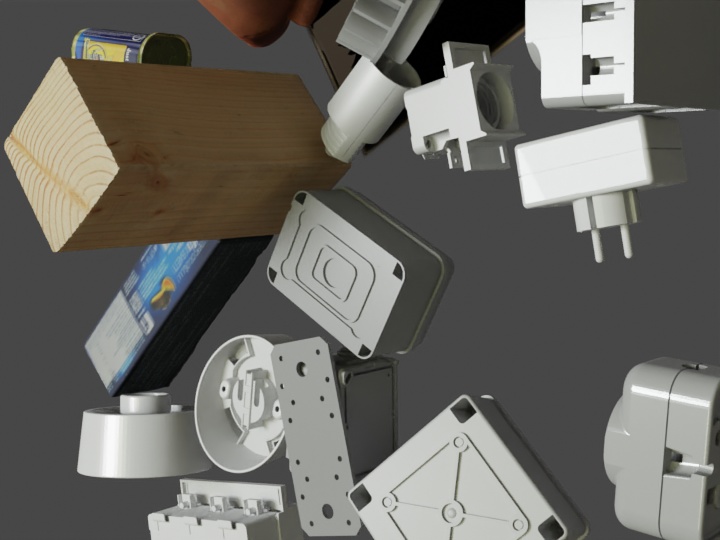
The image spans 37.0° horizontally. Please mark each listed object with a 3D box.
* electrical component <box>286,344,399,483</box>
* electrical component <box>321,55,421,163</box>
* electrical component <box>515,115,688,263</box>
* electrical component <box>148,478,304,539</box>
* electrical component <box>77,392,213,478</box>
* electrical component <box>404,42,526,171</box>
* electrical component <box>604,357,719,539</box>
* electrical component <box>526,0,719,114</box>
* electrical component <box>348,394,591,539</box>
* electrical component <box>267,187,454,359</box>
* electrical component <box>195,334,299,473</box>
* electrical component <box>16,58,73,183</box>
[{"bbox_3d":[-0.014,0.096,0.758,0.061,0.062,0.096,4,97,41],"label":"electrical component"},{"bbox_3d":[0.001,-0.109,0.736,0.081,0.043,0.043,-50,63,33],"label":"electrical component"},{"bbox_3d":[0.141,-0.043,0.618,0.083,0.047,0.075,-10,88,41],"label":"electrical component"},{"bbox_3d":[-0.108,0.210,0.852,0.121,0.063,0.078,-7,90,42],"label":"electrical component"},{"bbox_3d":[-0.174,0.131,0.875,0.108,0.108,0.060,-3,87,41],"label":"electrical component"},{"bbox_3d":[0.064,-0.100,0.683,0.064,0.042,0.081,-11,87,43],"label":"electrical component"},{"bbox_3d":[0.176,0.099,0.598,0.059,0.054,0.095,9,100,40],"label":"electrical component"},{"bbox_3d":[0.141,-0.178,0.565,0.060,0.105,0.186,4,97,41],"label":"electrical component"},{"bbox_3d":[0.067,0.152,0.676,0.109,0.056,0.108,-43,65,14],"label":"electrical component"},{"bbox_3d":[0.000,0.000,0.739,0.113,0.057,0.078,38,118,32],"label":"electrical component"},{"bbox_3d":[-0.075,0.097,0.810,0.099,0.064,0.099,5,98,41],"label":"electrical component"},{"bbox_3d":[-0.272,-0.131,0.966,0.073,0.052,0.138,45,121,28],"label":"electrical component"}]
